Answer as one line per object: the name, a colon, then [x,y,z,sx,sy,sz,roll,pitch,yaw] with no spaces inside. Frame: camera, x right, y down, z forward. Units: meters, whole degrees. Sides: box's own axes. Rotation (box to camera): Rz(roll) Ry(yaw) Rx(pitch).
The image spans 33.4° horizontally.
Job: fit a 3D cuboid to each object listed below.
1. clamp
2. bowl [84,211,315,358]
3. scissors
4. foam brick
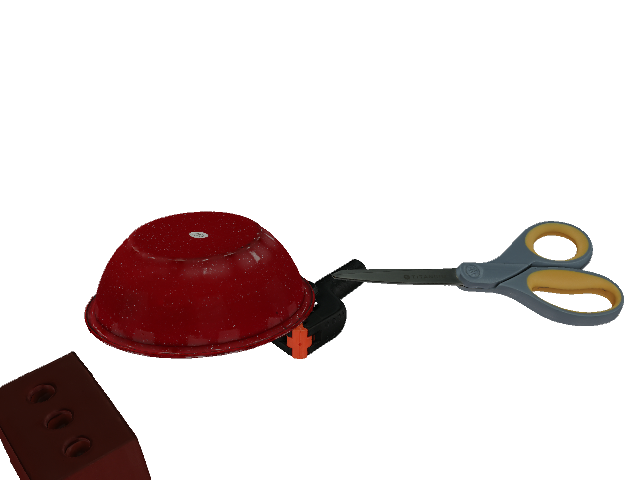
clamp: [-0.027,0.054,0.948,0.120,0.039,0.171,-4,17,11]
bowl: [-0.085,0.021,0.740,0.162,0.055,0.162,-2,22,1]
scissors: [0.112,0.012,0.743,0.201,0.096,0.016,13,-43,-2]
foam brick: [-0.125,0.105,0.533,0.052,0.051,0.078,-26,42,-24]
